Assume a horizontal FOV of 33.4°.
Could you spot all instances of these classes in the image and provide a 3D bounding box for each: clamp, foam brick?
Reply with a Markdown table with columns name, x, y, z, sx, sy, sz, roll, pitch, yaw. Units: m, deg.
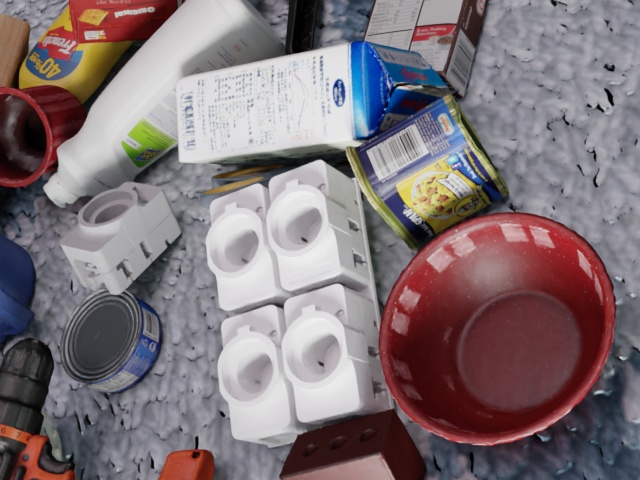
| name | x | y | z | sx | sy | sz | roll | pitch | yaw |
| --- | --- | --- | --- | --- | --- | --- | --- | --- | --- |
| clamp | 0.001 | -0.246 | 0.953 | 0.120 | 0.039 | 0.171 | -37 | 47 | 24 |
| foam brick | 0.023 | 0.155 | 0.712 | 0.078 | 0.051 | 0.053 | -19 | 17 | 22 |

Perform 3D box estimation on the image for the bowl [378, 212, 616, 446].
| name | x | y | z | sx | sy | sz | roll | pitch | yaw |
| --- | --- | --- | --- | --- | --- | --- | --- | --- | --- |
| bowl | 0.123 | 0.064 | 0.709 | 0.162 | 0.055 | 0.162 | -15 | 58 | 25 |

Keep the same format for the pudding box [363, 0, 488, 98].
| name | x | y | z | sx | sy | sz | roll | pitch | yaw |
| --- | --- | --- | --- | --- | --- | --- | --- | --- | --- |
| pudding box | 0.083 | -0.170 | 0.874 | 0.090 | 0.039 | 0.113 | 2 | 64 | 35 |

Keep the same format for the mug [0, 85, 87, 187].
| name | x | y | z | sx | sy | sz | roll | pitch | yaw |
| --- | --- | --- | --- | --- | --- | --- | --- | --- | --- |
| mug | -0.283 | -0.109 | 1.013 | 0.117 | 0.081 | 0.093 | 28 | 111 | 11 |

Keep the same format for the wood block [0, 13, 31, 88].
| name | x | y | z | sx | sy | sz | roll | pitch | yaw |
| --- | --- | --- | --- | --- | --- | --- | --- | --- | --- |
| wood block | -0.366 | -0.127 | 1.080 | 0.091 | 0.090 | 0.206 | 130 | 153 | -64 |

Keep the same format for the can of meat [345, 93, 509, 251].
| name | x | y | z | sx | sy | sz | roll | pitch | yaw |
| --- | --- | --- | --- | --- | --- | --- | --- | --- | --- |
| can of meat | 0.079 | -0.048 | 0.769 | 0.084 | 0.102 | 0.057 | -29 | 54 | 13 |

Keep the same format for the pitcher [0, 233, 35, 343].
| name | x | y | z | sx | sy | sz | roll | pitch | yaw |
| --- | --- | --- | --- | --- | --- | --- | --- | --- | --- |
| pitcher | -0.363 | 0.004 | 0.928 | 0.149 | 0.242 | 0.145 | -22 | 53 | 12 |

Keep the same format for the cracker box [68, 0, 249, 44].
| name | x | y | z | sx | sy | sz | roll | pitch | yaw |
| --- | --- | --- | --- | --- | --- | --- | --- | --- | --- |
| cracker box | -0.158 | -0.293 | 1.028 | 0.164 | 0.072 | 0.214 | -5 | 56 | -6 |

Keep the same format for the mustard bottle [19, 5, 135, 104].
| name | x | y | z | sx | sy | sz | roll | pitch | yaw |
| --- | --- | --- | --- | --- | --- | --- | --- | --- | --- |
| mustard bottle | -0.248 | -0.188 | 1.080 | 0.096 | 0.058 | 0.191 | 37 | 88 | 38 |

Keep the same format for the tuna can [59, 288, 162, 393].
| name | x | y | z | sx | sy | sz | roll | pitch | yaw |
| --- | --- | --- | --- | --- | --- | --- | --- | --- | --- |
| tuna can | -0.176 | 0.085 | 0.900 | 0.086 | 0.033 | 0.086 | -15 | 58 | 25 |

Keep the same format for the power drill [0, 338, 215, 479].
| name | x | y | z | sx | sy | sz | roll | pitch | yaw |
| --- | --- | --- | --- | --- | --- | --- | --- | --- | --- |
| power drill | -0.178 | 0.174 | 0.794 | 0.188 | 0.057 | 0.184 | 10 | 69 | 10 |

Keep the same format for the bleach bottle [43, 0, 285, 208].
| name | x | y | z | sx | sy | sz | roll | pitch | yaw |
| --- | --- | --- | --- | --- | --- | --- | --- | --- | --- |
| bleach bottle | -0.153 | -0.122 | 0.954 | 0.251 | 0.102 | 0.068 | -40 | 58 | 9 |

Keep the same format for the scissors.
| name | x | y | z | sx | sy | sz | roll | pitch | yaw |
| --- | --- | --- | --- | --- | --- | --- | --- | --- | --- |
| scissors | -0.011 | -0.050 | 0.850 | 0.202 | 0.016 | 0.096 | -5 | 18 | 32 |
